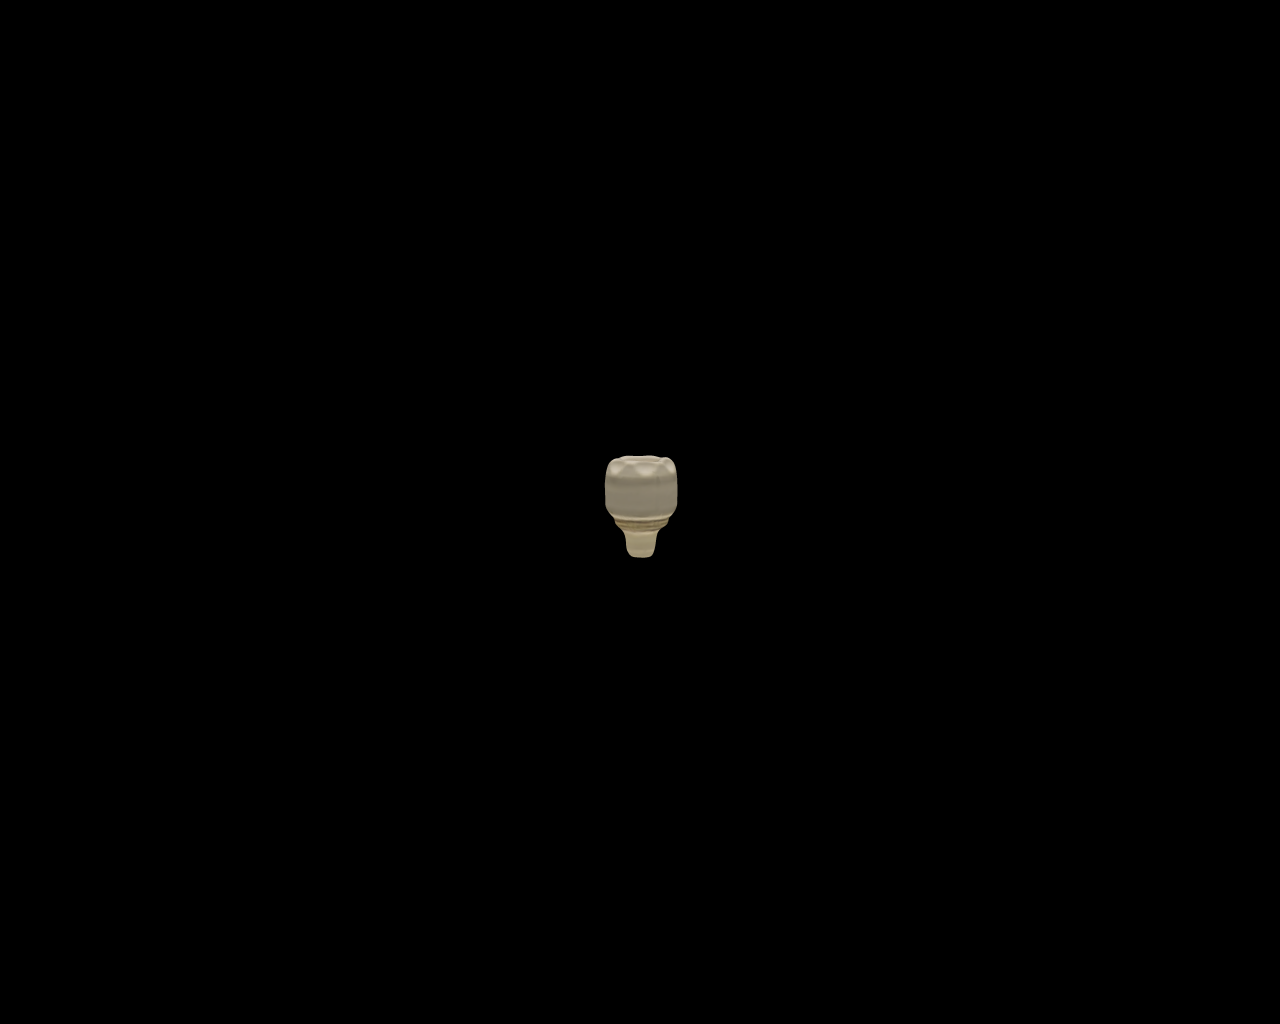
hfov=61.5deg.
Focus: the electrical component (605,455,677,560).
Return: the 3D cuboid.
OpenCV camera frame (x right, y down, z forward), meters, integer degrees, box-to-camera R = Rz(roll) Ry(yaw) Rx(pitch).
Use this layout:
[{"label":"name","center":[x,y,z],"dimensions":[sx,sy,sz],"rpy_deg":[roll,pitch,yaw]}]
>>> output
[{"label":"electrical component","center":[0.001,-0.003,0.650],"dimensions":[0.043,0.062,0.043],"rpy_deg":[0,9,0]}]
